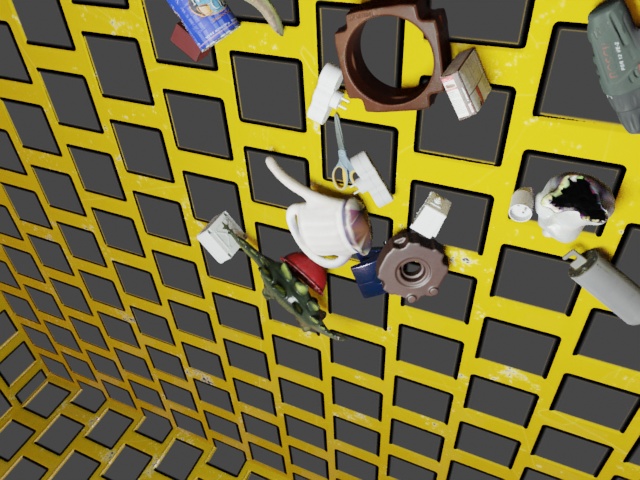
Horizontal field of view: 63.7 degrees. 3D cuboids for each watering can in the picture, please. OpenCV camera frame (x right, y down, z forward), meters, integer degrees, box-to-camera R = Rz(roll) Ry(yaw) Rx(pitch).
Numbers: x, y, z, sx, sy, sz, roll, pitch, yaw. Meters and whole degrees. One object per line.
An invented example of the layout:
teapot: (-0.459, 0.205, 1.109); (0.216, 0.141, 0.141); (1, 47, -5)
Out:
watering can: (0.004, -0.064, 1.280); (0.224, 0.106, 0.341); (-4, 125, 32)

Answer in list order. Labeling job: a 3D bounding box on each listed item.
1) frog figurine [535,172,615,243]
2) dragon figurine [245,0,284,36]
frog figurine: (0.500, -0.061, 1.021); (0.137, 0.124, 0.157); (1, 163, 19)
dragon figurine: (-0.225, -0.526, 0.933); (0.120, 0.248, 0.407); (-28, 108, 37)
